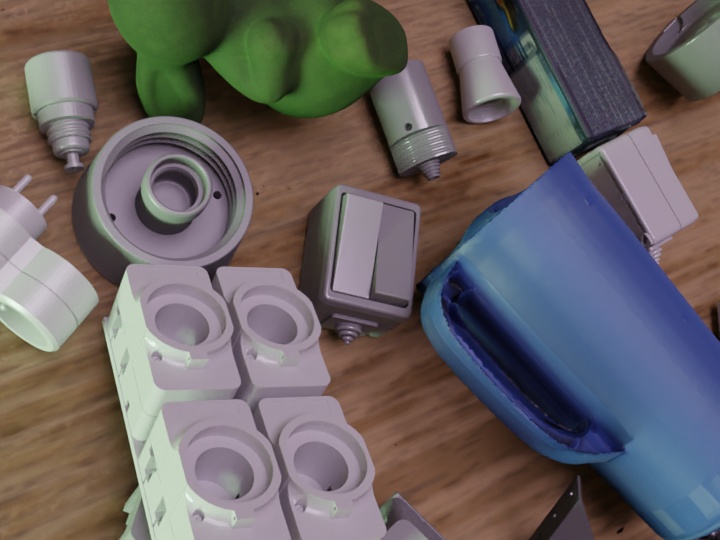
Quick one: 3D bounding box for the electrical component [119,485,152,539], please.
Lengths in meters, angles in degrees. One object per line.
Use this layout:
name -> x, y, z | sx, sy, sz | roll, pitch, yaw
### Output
electrical component -> -0.088, 0.152, 0.604 | 0.089, 0.055, 0.050 | 26, 45, -14

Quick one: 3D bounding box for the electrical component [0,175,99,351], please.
electrical component -> -0.207, -0.023, 0.620 | 0.138, 0.052, 0.073 | 39, 63, -7

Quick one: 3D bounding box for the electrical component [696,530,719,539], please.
electrical component -> 0.253, 0.180, 0.758 | 0.081, 0.042, 0.063 | -6, 74, -25

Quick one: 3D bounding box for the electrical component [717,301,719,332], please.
electrical component -> 0.324, 0.093, 0.805 | 0.089, 0.062, 0.150 | 9, 70, -21

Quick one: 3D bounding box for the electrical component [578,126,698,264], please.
electrical component -> 0.203, -0.049, 0.800 | 0.061, 0.062, 0.096 | -26, 85, -28

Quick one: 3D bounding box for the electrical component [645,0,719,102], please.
electrical component -> 0.290, -0.181, 0.857 | 0.060, 0.108, 0.108 | 46, 62, -11

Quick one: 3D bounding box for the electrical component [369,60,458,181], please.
electrical component -> 0.038, -0.101, 0.756 | 0.043, 0.043, 0.081 | -15, 80, -27

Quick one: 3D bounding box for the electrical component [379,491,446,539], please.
electrical component -> 0.052, 0.236, 0.618 | 0.105, 0.060, 0.186 | -45, 94, 0

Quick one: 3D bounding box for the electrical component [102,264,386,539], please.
electrical component -> -0.067, 0.081, 0.593 | 0.105, 0.060, 0.186 | 2, 47, -30

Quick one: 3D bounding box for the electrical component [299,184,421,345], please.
electrical component -> 0.000, 0.000, 0.697 | 0.062, 0.061, 0.096 | 14, 68, -19

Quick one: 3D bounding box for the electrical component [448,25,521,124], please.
electrical component -> 0.089, -0.147, 0.795 | 0.044, 0.044, 0.065 | -6, 71, -25

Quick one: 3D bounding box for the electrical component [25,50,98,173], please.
electrical component -> -0.182, -0.098, 0.663 | 0.040, 0.040, 0.078 | -7, 77, -25

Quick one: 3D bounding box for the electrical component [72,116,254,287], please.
electrical component -> -0.118, -0.042, 0.660 | 0.108, 0.060, 0.108 | 7, 71, -21
